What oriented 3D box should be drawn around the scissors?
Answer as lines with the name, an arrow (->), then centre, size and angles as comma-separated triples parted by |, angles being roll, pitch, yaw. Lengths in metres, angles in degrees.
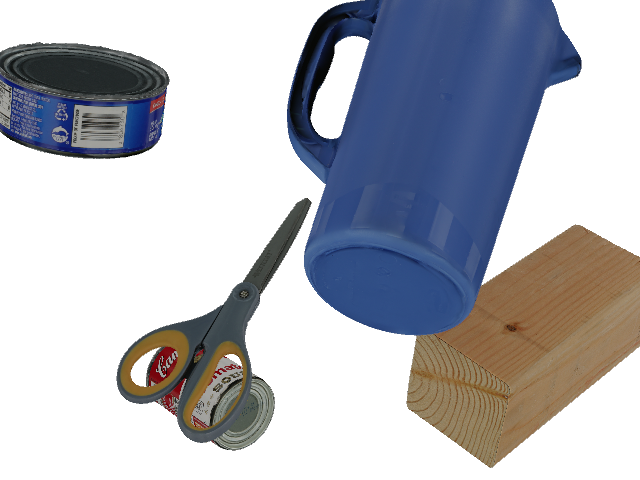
scissors -> -0.071, 0.043, 0.714 | 0.096, 0.201, 0.016 | 6, -39, 9

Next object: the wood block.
wood block -> 0.174, 0.078, 0.864 | 0.205, 0.090, 0.091 | -28, 47, -35

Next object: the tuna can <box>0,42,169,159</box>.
tuna can -> -0.121, -0.072, 0.539 | 0.086, 0.034, 0.086 | 9, 24, -4

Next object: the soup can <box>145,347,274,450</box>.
soup can -> -0.096, 0.132, 0.925 | 0.068, 0.068, 0.102 | 0, 16, -42

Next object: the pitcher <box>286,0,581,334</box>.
pitcher -> 0.063, -0.066, 0.706 | 0.149, 0.242, 0.145 | -18, -49, 44
